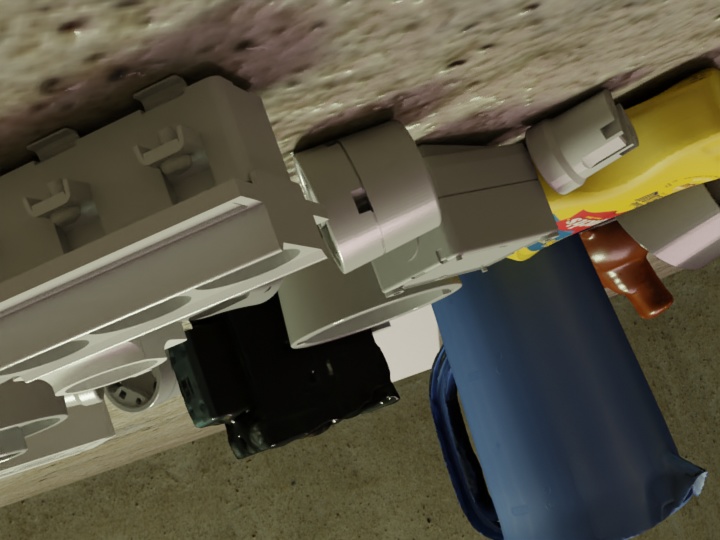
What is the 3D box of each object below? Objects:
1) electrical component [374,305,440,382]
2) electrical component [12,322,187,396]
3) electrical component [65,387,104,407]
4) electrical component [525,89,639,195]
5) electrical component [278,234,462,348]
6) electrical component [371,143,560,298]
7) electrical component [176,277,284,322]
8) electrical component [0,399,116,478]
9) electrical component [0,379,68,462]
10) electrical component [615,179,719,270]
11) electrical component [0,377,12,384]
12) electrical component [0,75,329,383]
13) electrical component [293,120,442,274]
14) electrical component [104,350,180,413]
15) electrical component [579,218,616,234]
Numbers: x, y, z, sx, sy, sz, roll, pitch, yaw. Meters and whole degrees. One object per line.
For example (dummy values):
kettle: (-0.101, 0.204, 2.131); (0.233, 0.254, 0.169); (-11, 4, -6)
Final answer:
electrical component: (0.019, 0.052, 0.941); (0.100, 0.048, 0.099); (-18, 132, -12)
electrical component: (-0.127, 0.025, 0.512); (0.050, 0.055, 0.089); (-22, 172, 14)
electrical component: (-0.203, 0.076, 0.735); (0.046, 0.040, 0.040); (-15, 172, -3)
electrical component: (0.115, -0.067, 0.557); (0.046, 0.040, 0.040); (-30, 168, 27)
electrical component: (0.000, 0.000, 0.641); (0.108, 0.060, 0.108); (-20, 172, -3)
electrical component: (0.053, -0.031, 0.561); (0.096, 0.061, 0.062); (-13, 169, -41)
electrical component: (-0.059, -0.009, 0.498); (0.079, 0.043, 0.077); (-24, 171, 28)
electrical component: (-0.260, 0.124, 0.845); (0.113, 0.057, 0.078); (-14, 170, -36)
electrical component: (-0.234, 0.089, 0.663); (0.108, 0.060, 0.108); (-19, 172, -3)
electrical component: (0.208, -0.050, 0.698); (0.064, 0.099, 0.099); (-32, 167, 31)
electrical component: (-0.200, 0.043, 0.513); (0.064, 0.042, 0.081); (-27, 171, 19)
electrical component: (-0.082, -0.012, 0.354); (0.121, 0.063, 0.079); (-22, 172, 15)
electrical component: (0.004, -0.033, 0.460); (0.047, 0.055, 0.055); (-23, 172, -5)
electrical component: (-0.151, 0.071, 0.772); (0.055, 0.055, 0.047); (-24, 175, 27)
electrical component: (0.184, -0.057, 0.782); (0.081, 0.042, 0.064); (-21, 176, 11)
